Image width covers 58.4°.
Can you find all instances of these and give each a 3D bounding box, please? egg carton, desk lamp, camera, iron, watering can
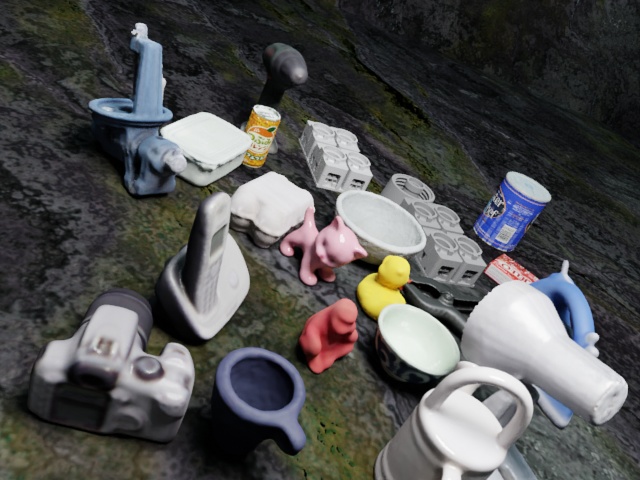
[{"bbox_3d":[-0.078,-0.051,0.922,0.107,0.069,0.151,33,32,11],"label":"egg carton"},{"bbox_3d":[0.239,0.184,0.671,0.118,0.213,0.202,3,38,-33],"label":"desk lamp"},{"bbox_3d":[-0.193,0.110,0.571,0.143,0.101,0.136,18,32,-14],"label":"camera"},{"bbox_3d":[0.378,0.149,0.894,0.119,0.141,0.258,20,32,-11],"label":"iron"},{"bbox_3d":[0.141,0.198,0.598,0.101,0.194,0.172,17,32,-14],"label":"watering can"}]

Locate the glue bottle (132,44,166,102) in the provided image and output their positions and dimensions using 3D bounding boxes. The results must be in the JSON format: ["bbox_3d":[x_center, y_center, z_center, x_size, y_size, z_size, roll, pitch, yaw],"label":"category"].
[{"bbox_3d":[-0.284,-0.243,0.951,0.037,0.173,0.078,26,31,0],"label":"glue bottle"}]

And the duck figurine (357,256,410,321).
[{"bbox_3d":[0.105,0.067,0.867,0.077,0.086,0.104,20,32,-11],"label":"duck figurine"}]

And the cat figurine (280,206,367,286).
[{"bbox_3d":[0.008,0.003,0.858,0.067,0.117,0.127,-5,43,-41],"label":"cat figurine"}]

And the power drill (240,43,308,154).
[{"bbox_3d":[-0.087,-0.281,1.119,0.076,0.208,0.229,12,34,-23],"label":"power drill"}]

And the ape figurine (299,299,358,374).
[{"bbox_3d":[0.017,0.113,0.728,0.078,0.092,0.076,12,34,-22],"label":"ape figurine"}]

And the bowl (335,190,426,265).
[{"bbox_3d":[0.091,-0.009,0.978,0.168,0.074,0.167,19,32,-12],"label":"bowl"}]

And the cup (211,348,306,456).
[{"bbox_3d":[-0.063,0.179,0.569,0.092,0.095,0.117,-10,47,-45],"label":"cup"}]

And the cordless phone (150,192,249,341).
[{"bbox_3d":[-0.122,0.014,0.682,0.094,0.185,0.148,27,31,2],"label":"cordless phone"}]

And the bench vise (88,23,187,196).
[{"bbox_3d":[-0.250,-0.191,0.855,0.207,0.219,0.122,34,32,12],"label":"bench vise"}]
